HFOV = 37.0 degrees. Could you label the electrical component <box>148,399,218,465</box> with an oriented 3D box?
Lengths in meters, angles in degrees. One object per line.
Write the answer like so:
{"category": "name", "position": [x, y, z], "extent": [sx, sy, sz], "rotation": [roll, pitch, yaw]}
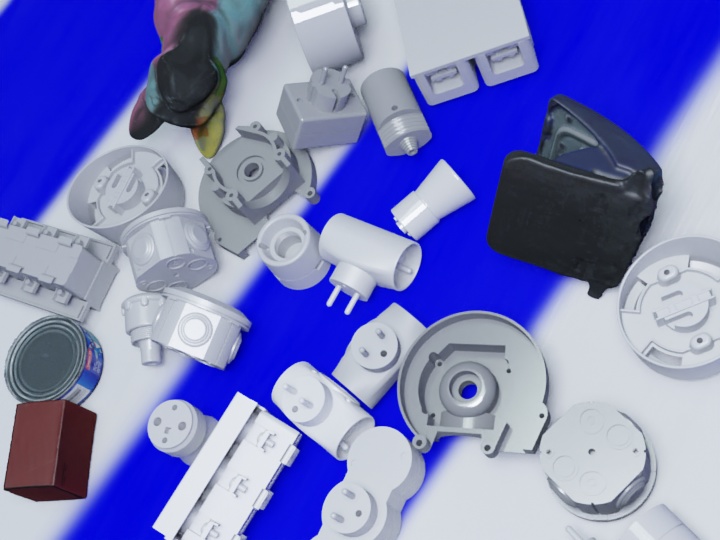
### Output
{"category": "electrical component", "position": [-0.144, 0.135, 0.891], "extent": [0.045, 0.055, 0.045], "rotation": [-8, 64, 18]}

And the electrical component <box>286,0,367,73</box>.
{"category": "electrical component", "position": [-0.028, -0.237, 0.990], "extent": [0.060, 0.108, 0.108], "rotation": [-17, 61, 6]}

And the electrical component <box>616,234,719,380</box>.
{"category": "electrical component", "position": [0.239, 0.029, 0.785], "extent": [0.099, 0.064, 0.099], "rotation": [-8, 64, 18]}

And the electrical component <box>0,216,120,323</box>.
{"category": "electrical component", "position": [-0.298, -0.007, 1.012], "extent": [0.121, 0.063, 0.078], "rotation": [15, 73, 26]}

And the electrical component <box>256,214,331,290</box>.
{"category": "electrical component", "position": [-0.058, -0.017, 0.932], "extent": [0.055, 0.047, 0.055], "rotation": [-8, 64, 18]}

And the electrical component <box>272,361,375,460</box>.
{"category": "electrical component", "position": [-0.036, 0.106, 0.848], "extent": [0.077, 0.079, 0.044], "rotation": [37, 87, 30]}

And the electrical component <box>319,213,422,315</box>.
{"category": "electrical component", "position": [0.000, 0.000, 0.903], "extent": [0.077, 0.044, 0.079], "rotation": [23, 76, 29]}

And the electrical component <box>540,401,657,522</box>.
{"category": "electrical component", "position": [0.170, 0.136, 0.771], "extent": [0.080, 0.051, 0.080], "rotation": [-8, 64, 17]}

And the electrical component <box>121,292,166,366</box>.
{"category": "electrical component", "position": [-0.186, 0.053, 0.953], "extent": [0.048, 0.048, 0.062], "rotation": [-13, 70, 16]}

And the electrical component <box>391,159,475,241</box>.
{"category": "electrical component", "position": [0.059, -0.056, 0.909], "extent": [0.065, 0.044, 0.044], "rotation": [-41, 59, 6]}

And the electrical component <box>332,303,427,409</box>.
{"category": "electrical component", "position": [0.014, 0.064, 0.848], "extent": [0.044, 0.079, 0.077], "rotation": [39, 85, 19]}

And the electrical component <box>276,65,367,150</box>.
{"category": "electrical component", "position": [-0.030, -0.152, 0.953], "extent": [0.066, 0.076, 0.047], "rotation": [-10, 57, -25]}

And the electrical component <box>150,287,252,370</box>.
{"category": "electrical component", "position": [-0.137, 0.049, 0.915], "extent": [0.080, 0.080, 0.051], "rotation": [17, 79, 27]}

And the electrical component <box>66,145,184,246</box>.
{"category": "electrical component", "position": [-0.218, -0.071, 1.009], "extent": [0.099, 0.064, 0.099], "rotation": [-8, 64, 18]}

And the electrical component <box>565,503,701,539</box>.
{"category": "electrical component", "position": [0.161, 0.210, 0.740], "extent": [0.138, 0.052, 0.073], "rotation": [-43, 59, -2]}

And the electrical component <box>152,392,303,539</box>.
{"category": "electrical component", "position": [-0.101, 0.167, 0.854], "extent": [0.063, 0.078, 0.121], "rotation": [31, 80, 7]}

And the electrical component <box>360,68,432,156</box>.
{"category": "electrical component", "position": [0.033, -0.135, 0.953], "extent": [0.043, 0.043, 0.081], "rotation": [-26, 60, 9]}

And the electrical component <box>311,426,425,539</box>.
{"category": "electrical component", "position": [-0.004, 0.181, 0.804], "extent": [0.052, 0.073, 0.138], "rotation": [19, 75, 27]}

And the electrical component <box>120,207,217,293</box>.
{"category": "electrical component", "position": [-0.169, -0.017, 0.957], "extent": [0.080, 0.080, 0.051], "rotation": [-25, 65, 9]}

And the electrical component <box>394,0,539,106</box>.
{"category": "electrical component", "position": [0.088, -0.250, 0.975], "extent": [0.105, 0.060, 0.186], "rotation": [-17, 62, 14]}
